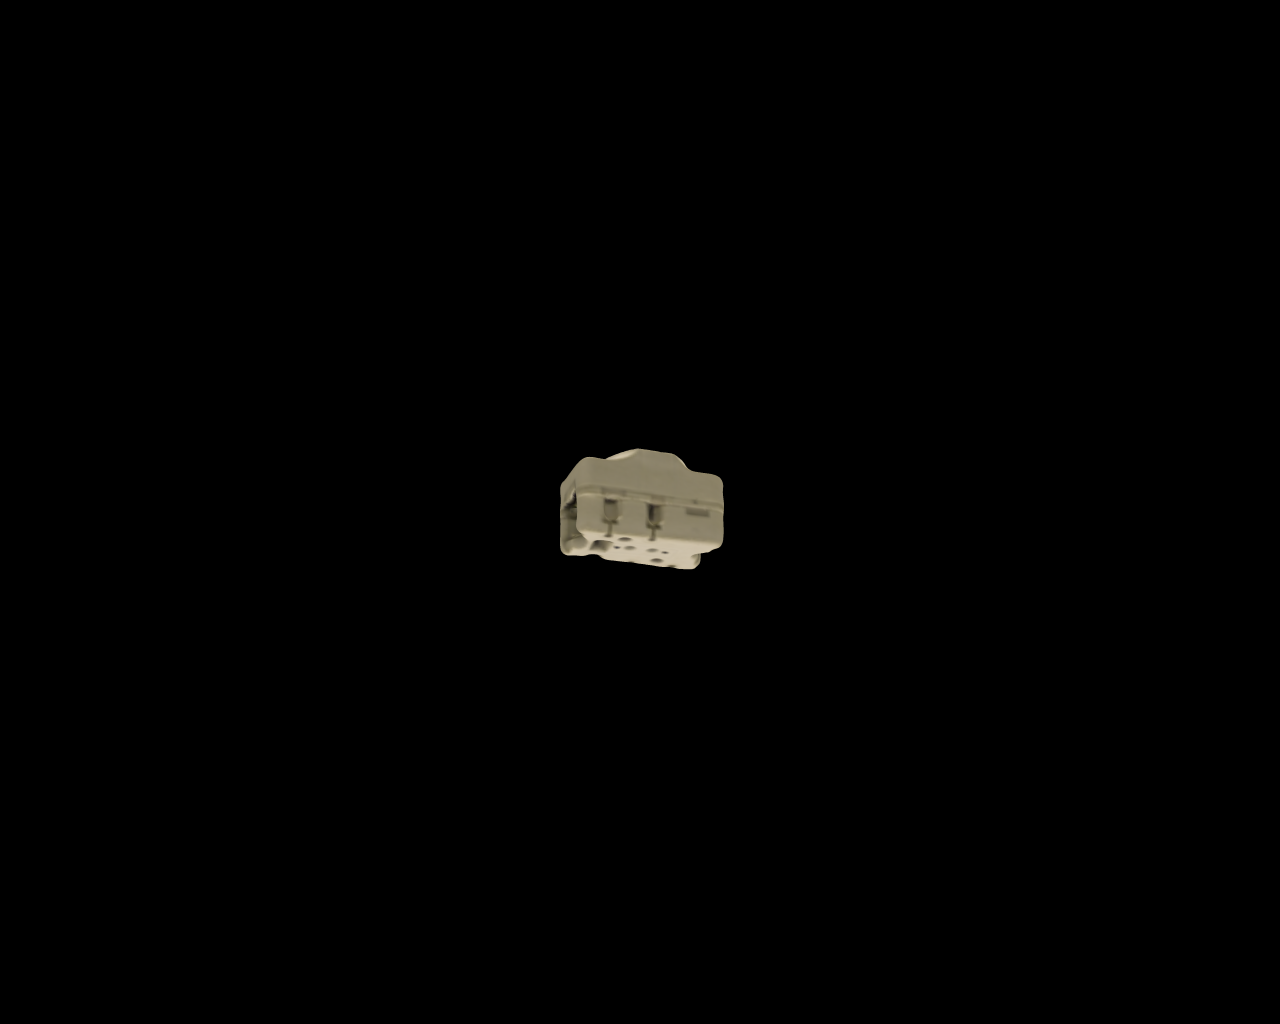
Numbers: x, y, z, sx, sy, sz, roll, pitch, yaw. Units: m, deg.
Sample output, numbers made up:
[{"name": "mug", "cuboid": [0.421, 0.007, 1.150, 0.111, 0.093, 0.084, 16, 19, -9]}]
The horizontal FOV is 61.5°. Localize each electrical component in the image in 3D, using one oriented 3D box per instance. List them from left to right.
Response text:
[{"name": "electrical component", "cuboid": [0.001, -0.003, 0.650, 0.089, 0.056, 0.050, 8, -24, -18]}]
